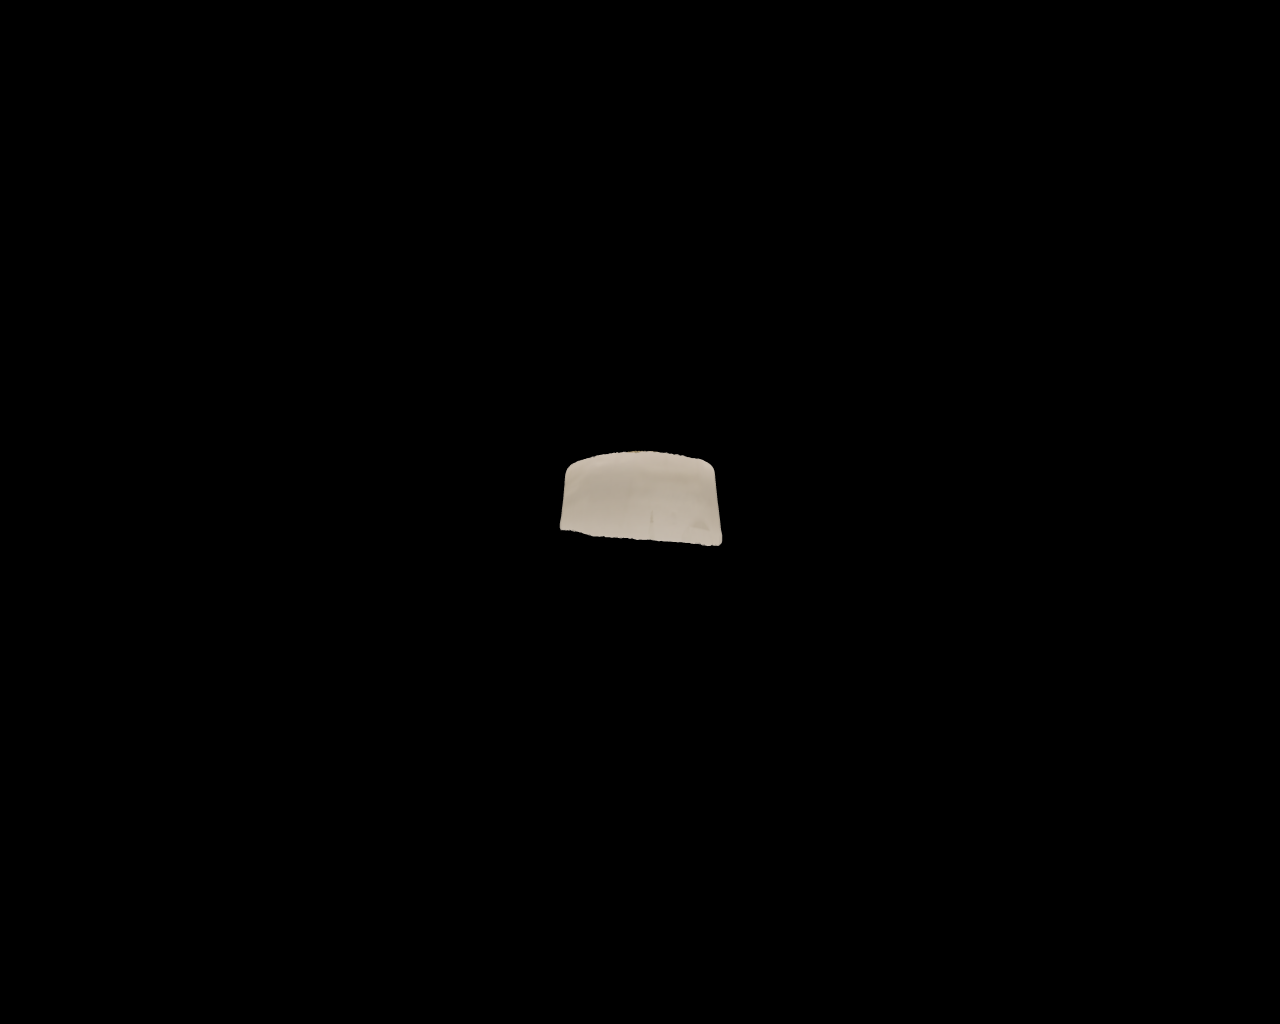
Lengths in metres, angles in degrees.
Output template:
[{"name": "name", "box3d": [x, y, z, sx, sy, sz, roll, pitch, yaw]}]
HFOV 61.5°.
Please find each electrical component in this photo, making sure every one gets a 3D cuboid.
[{"name": "electrical component", "box3d": [0.001, -0.003, 0.650, 0.099, 0.064, 0.099, 0, -11, 0]}]
